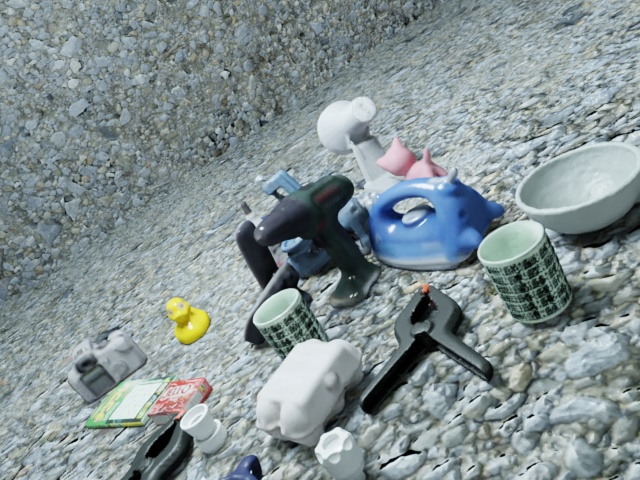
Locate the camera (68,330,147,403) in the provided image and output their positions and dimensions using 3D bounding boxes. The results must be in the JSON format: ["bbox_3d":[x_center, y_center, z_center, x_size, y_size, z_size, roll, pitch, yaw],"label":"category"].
[{"bbox_3d":[-0.453,0.241,1.195,0.143,0.101,0.136,-37,22,-11],"label":"camera"}]

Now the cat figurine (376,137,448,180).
[{"bbox_3d":[0.182,-0.155,1.163,0.067,0.118,0.127,-45,25,-29],"label":"cat figurine"}]

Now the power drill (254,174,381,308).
[{"bbox_3d":[0.009,0.003,0.929,0.075,0.209,0.230,-14,28,39],"label":"power drill"}]

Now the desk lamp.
[{"bbox_3d":[0.103,-0.217,1.276,0.118,0.214,0.202,-38,22,-15],"label":"desk lamp"}]

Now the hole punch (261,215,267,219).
[{"bbox_3d":[-0.090,-0.038,1.321,0.108,0.091,0.101,-20,24,28],"label":"hole punch"}]

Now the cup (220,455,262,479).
[{"bbox_3d":[-0.071,0.288,0.573,0.091,0.095,0.118,-20,24,28],"label":"cup"}]

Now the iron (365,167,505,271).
[{"bbox_3d":[0.150,-0.037,0.917,0.257,0.142,0.119,-8,32,47],"label":"iron"}]

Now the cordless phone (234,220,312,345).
[{"bbox_3d":[-0.109,0.070,0.976,0.094,0.185,0.148,-19,25,31],"label":"cordless phone"}]

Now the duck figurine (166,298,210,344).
[{"bbox_3d":[-0.277,0.153,1.166,0.077,0.086,0.104,-33,21,-3],"label":"duck figurine"}]

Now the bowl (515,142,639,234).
[{"bbox_3d":[0.356,-0.058,0.770,0.167,0.075,0.167,-27,22,12],"label":"bowl"}]

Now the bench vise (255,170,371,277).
[{"bbox_3d":[-0.008,-0.056,1.067,0.207,0.220,0.121,-31,21,2],"label":"bench vise"}]

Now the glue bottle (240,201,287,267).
[{"bbox_3d":[-0.114,-0.006,1.168,0.037,0.173,0.078,-13,28,40],"label":"glue bottle"}]

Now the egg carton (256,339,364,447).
[{"bbox_3d":[-0.011,0.192,0.736,0.107,0.069,0.150,-9,31,45],"label":"egg carton"}]
